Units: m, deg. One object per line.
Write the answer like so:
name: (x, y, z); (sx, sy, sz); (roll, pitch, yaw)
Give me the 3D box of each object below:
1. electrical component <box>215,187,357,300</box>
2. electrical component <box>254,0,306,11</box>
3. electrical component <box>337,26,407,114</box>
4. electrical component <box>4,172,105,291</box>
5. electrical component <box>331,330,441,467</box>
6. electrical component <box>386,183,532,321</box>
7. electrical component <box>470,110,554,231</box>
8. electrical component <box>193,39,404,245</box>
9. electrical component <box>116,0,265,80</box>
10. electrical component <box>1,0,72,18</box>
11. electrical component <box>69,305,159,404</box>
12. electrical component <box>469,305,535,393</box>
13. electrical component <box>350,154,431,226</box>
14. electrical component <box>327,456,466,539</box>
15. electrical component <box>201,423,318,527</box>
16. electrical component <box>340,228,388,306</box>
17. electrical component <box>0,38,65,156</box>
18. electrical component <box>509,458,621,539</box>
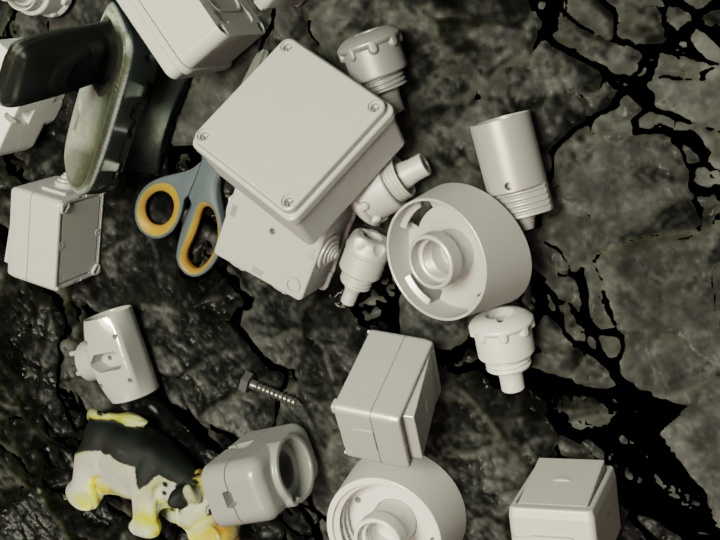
electrical component: (-0.058, -0.035, 0.840); (0.100, 0.048, 0.099); (28, 114, 15)
electrical component: (-0.068, -0.244, 0.776); (0.061, 0.062, 0.096); (-42, 85, 28)
electrical component: (0.014, -0.143, 0.780); (0.048, 0.048, 0.062); (-13, 107, 27)
electrical component: (-0.264, -0.040, 0.925); (0.061, 0.062, 0.096); (17, 111, 19)
electrical component: (0.028, 0.093, 0.817); (0.061, 0.096, 0.061); (9, 137, 22)
electrical component: (0.070, -0.013, 0.771); (0.099, 0.064, 0.099); (19, 119, 38)
electrical component: (0.108, -0.068, 0.758); (0.043, 0.043, 0.081); (-11, 100, 27)
electrical component: (-0.044, -0.093, 0.775); (0.109, 0.056, 0.108); (38, 82, 26)
electrical component: (-0.135, -0.205, 0.810); (0.057, 0.078, 0.113); (-35, 89, 25)
electrical component: (-0.268, -0.228, 0.872); (0.048, 0.062, 0.048); (7, 108, 23)
electrical component: (-0.224, 0.077, 0.951); (0.079, 0.043, 0.077); (-13, 100, 28)
electrical component: (0.108, 0.060, 0.796); (0.048, 0.048, 0.062); (-4, 110, 25)
electrical component: (0.022, -0.065, 0.798); (0.062, 0.048, 0.048); (-27, 93, 21)
electrical component: (0.025, 0.205, 0.865); (0.108, 0.060, 0.108); (7, 108, 23)
electrical component: (-0.077, 0.166, 0.880); (0.059, 0.095, 0.053); (-15, 98, 27)
electrical component: (0.000, 0.000, 0.832); (0.035, 0.035, 0.061); (28, 117, 15)
electrical component: (-0.293, -0.146, 0.908); (0.054, 0.059, 0.095); (39, 117, 9)
electrical component: (0.148, 0.180, 0.782); (0.062, 0.096, 0.061); (-3, 103, 25)
